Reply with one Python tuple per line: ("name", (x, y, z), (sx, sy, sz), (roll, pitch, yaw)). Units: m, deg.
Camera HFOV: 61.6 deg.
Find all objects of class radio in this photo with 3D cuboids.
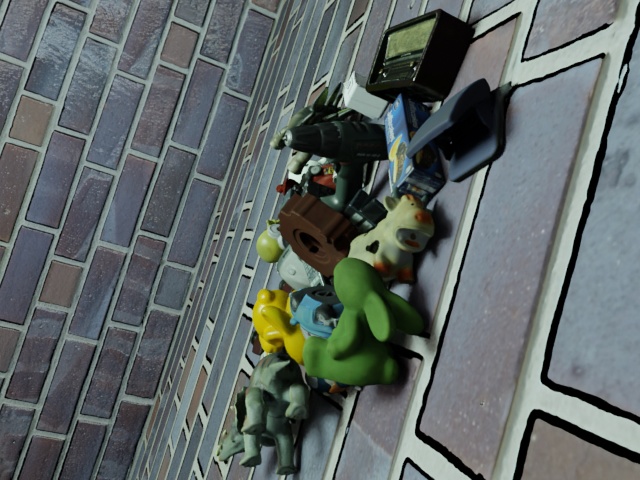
("radio", (0.166, -0.316, 0.959), (0.131, 0.073, 0.230), (-69, 19, 6))

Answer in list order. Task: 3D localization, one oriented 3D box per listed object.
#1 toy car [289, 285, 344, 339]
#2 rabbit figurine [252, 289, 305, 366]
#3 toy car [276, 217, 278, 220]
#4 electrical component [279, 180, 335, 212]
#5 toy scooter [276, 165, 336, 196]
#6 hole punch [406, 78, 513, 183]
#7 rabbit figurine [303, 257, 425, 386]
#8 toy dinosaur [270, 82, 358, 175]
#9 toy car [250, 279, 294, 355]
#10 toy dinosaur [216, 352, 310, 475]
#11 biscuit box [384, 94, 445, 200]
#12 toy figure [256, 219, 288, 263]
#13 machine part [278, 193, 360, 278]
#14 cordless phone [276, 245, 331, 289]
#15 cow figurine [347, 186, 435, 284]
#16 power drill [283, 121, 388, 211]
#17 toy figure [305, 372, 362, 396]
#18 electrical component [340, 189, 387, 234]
("toy car", (0.015, 0.141, 0.938), (0.162, 0.109, 0.102), (24, 118, 60))
("rabbit figurine", (-0.052, 0.168, 1.049), (0.173, 0.122, 0.162), (45, 154, 44))
("toy car", (-0.061, -0.066, 1.386), (0.073, 0.056, 0.202), (-66, 20, 0))
("electrical component", (-0.015, -0.063, 1.135), (0.115, 0.134, 0.058), (125, 156, -45))
("toy scooter", (-0.018, -0.114, 1.187), (0.184, 0.135, 0.075), (-44, 31, 51))
("hole punch", (0.187, -0.158, 0.742), (0.142, 0.092, 0.116), (137, 150, -61))
("rabbit figurine", (0.055, 0.112, 0.752), (0.159, 0.121, 0.170), (8, 102, 47))
("toy dinosaur", (-0.018, -0.248, 1.183), (0.198, 0.105, 0.471), (-44, 4, 32))
("toy car", (-0.087, 0.168, 1.202), (0.089, 0.053, 0.202), (0, 58, 55))
("toy dinosaur", (-0.087, 0.281, 0.963), (0.192, 0.131, 0.404), (-106, 29, -50))
("biscuit box", (0.149, -0.151, 0.873), (0.059, 0.063, 0.203), (-53, 27, 41))
("toy figure", (-0.072, -0.003, 1.213), (0.180, 0.082, 0.089), (-32, -36, -62))
("machine part", (-0.002, -0.003, 0.974), (0.056, 0.179, 0.179), (-47, 10, -23))
("cordless phone", (-0.014, 0.091, 1.098), (0.146, 0.089, 0.184), (-52, 45, 44))
("cow figurine", (0.108, 0.003, 0.820), (0.195, 0.085, 0.127), (143, 135, -60))
("power drill", (0.029, -0.124, 0.970), (0.086, 0.232, 0.207), (56, 147, 42))
("toy figure", (0.022, 0.225, 0.890), (0.058, 0.064, 0.154), (-33, -1, -28))
("electrical component", (0.081, -0.047, 0.929), (0.048, 0.075, 0.119), (-56, 4, -35))
